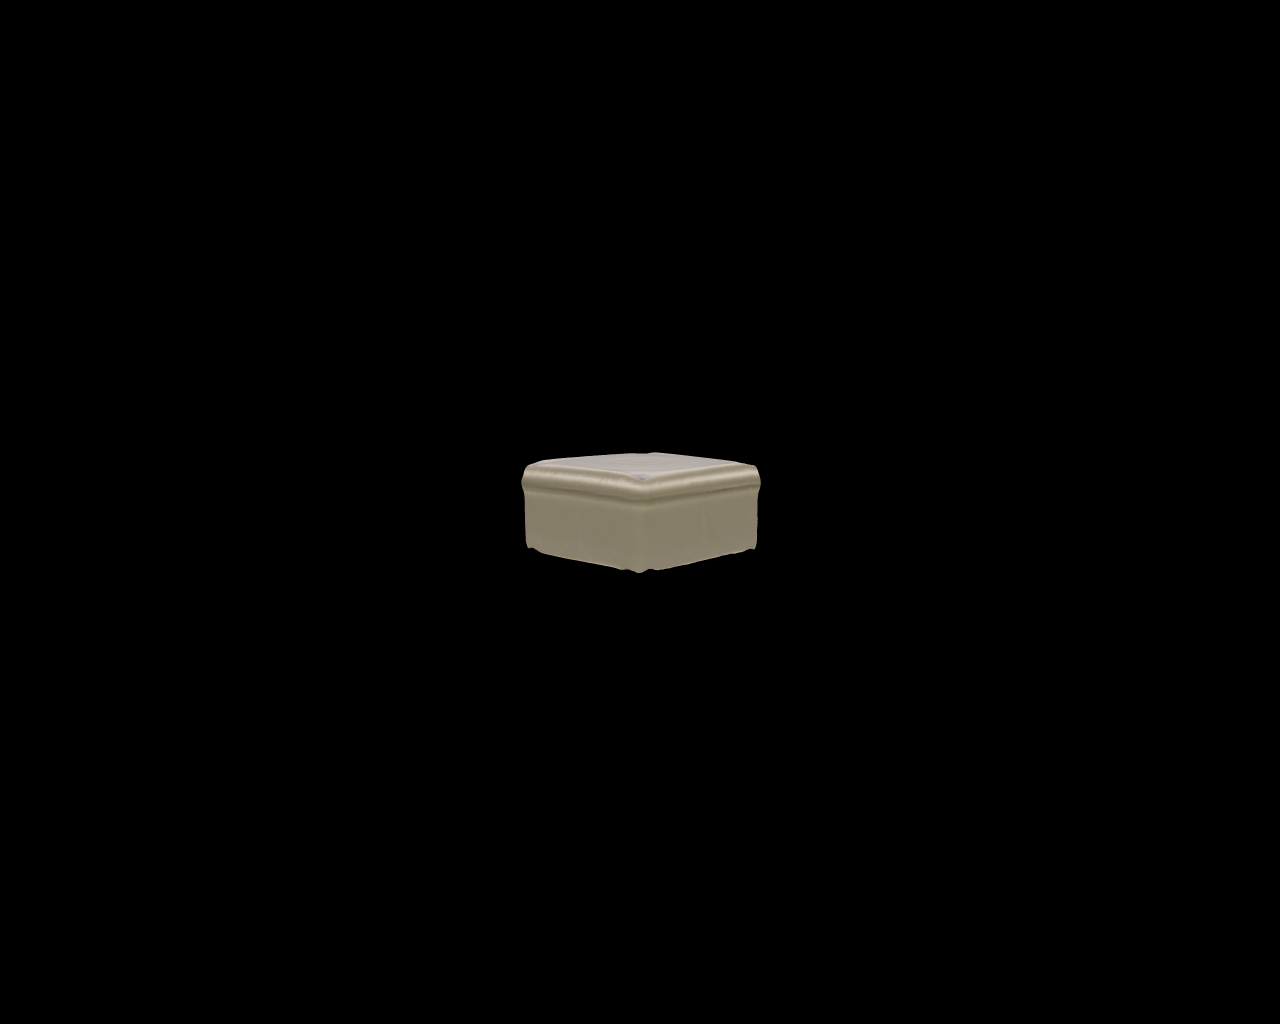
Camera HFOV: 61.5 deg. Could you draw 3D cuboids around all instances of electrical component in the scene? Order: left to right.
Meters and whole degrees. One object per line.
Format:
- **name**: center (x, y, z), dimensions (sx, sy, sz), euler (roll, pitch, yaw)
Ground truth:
- **electrical component**: center (0.001, -0.003, 0.650), dimensions (0.109, 0.056, 0.109), euler (-8, 12, -43)
